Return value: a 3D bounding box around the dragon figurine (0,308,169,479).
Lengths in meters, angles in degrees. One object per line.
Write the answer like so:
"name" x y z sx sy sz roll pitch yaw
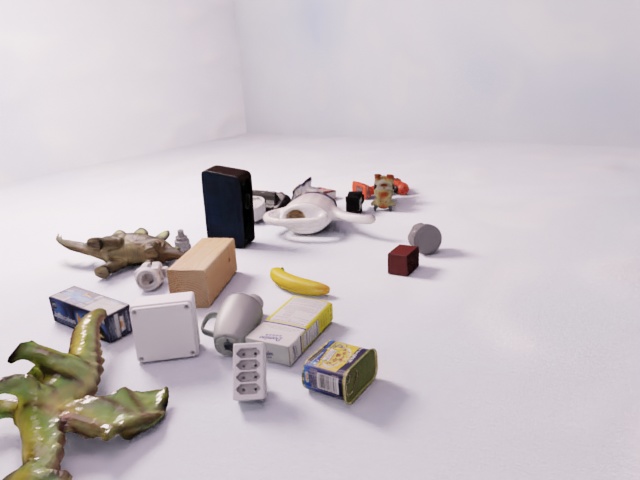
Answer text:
"dragon figurine" -0.349 0.232 0.780 0.243 0.120 0.417 19 25 4

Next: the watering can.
"watering can" 0.005 -0.079 1.569 0.347 0.102 0.227 0 18 12

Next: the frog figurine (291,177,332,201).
"frog figurine" -0.016 -0.123 1.755 0.160 0.121 0.138 41 22 12
